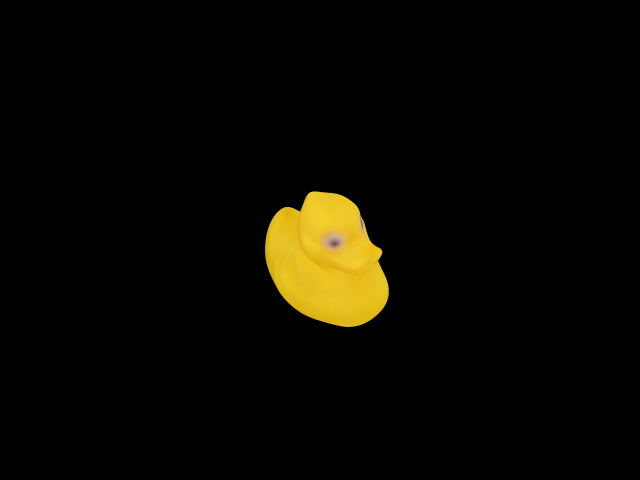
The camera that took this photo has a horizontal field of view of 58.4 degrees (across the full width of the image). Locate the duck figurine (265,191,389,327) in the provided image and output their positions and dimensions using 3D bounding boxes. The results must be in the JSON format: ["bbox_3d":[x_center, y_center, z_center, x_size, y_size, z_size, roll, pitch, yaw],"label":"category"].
[{"bbox_3d":[0.004,0.001,0.400,0.078,0.086,0.104,-36,58,-27],"label":"duck figurine"}]
